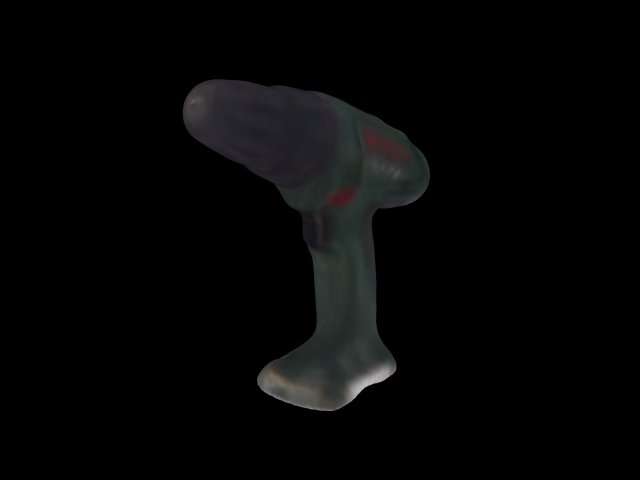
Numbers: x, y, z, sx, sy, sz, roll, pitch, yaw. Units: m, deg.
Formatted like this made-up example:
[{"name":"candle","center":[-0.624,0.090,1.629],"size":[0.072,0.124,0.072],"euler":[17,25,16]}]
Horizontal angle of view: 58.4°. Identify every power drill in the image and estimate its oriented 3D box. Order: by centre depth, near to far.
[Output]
[{"name":"power drill","center":[0.004,0.001,0.400],"size":[0.075,0.208,0.230],"euler":[8,14,35]}]
